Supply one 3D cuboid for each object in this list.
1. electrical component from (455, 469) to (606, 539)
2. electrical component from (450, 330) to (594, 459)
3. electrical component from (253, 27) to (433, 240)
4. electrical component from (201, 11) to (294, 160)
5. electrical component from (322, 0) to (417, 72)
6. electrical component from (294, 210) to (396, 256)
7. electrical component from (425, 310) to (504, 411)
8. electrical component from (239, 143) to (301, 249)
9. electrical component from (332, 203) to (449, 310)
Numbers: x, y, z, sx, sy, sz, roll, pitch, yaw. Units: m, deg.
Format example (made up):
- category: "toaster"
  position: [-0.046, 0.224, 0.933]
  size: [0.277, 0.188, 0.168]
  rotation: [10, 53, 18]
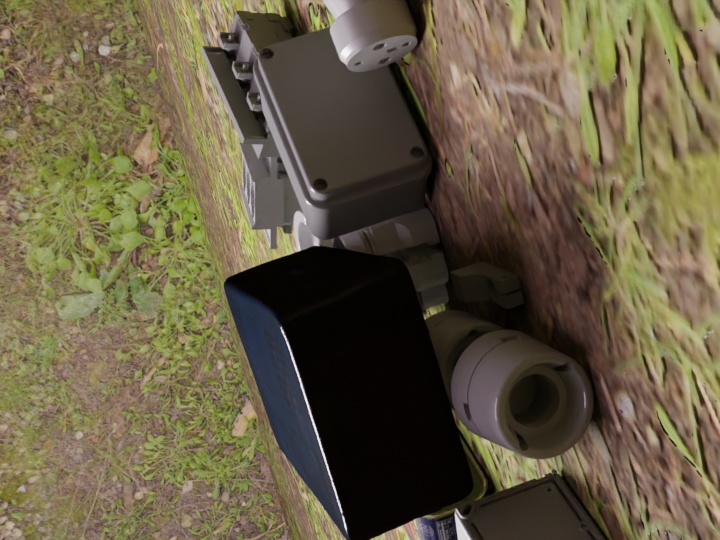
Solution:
- category: "electrical component"
  position: [0.096, 0.163, 0.550]
  size: [0.096, 0.062, 0.061]
  rotation: [-122, 18, -52]
- category: "electrical component"
  position: [0.077, 0.059, 0.506]
  size: [0.047, 0.055, 0.055]
  rotation: [-160, 53, -71]
- category: "electrical component"
  position: [-0.011, -0.085, 0.646]
  size: [0.057, 0.078, 0.113]
  rotation: [90, 159, -66]
- category: "electrical component"
  position: [-0.072, -0.152, 0.871]
  size: [0.121, 0.079, 0.063]
  rotation: [64, 144, 37]
- category: "electrical component"
  position: [0.003, -0.141, 0.579]
  size: [0.045, 0.045, 0.055]
  rotation: [121, 129, -76]
- category: "electrical component"
  position: [0.000, 0.000, 0.765]
  size: [0.108, 0.060, 0.108]
  rotation: [161, 90, -77]
- category: "electrical component"
  position: [0.058, 0.051, 0.586]
  size: [0.047, 0.055, 0.055]
  rotation: [-170, 62, -74]
- category: "electrical component"
  position: [-0.068, -0.075, 0.930]
  size: [0.121, 0.063, 0.078]
  rotation: [-118, 28, -67]
- category: "electrical component"
  position: [0.017, -0.009, 0.680]
  size: [0.058, 0.057, 0.078]
  rotation: [-152, 45, -74]
